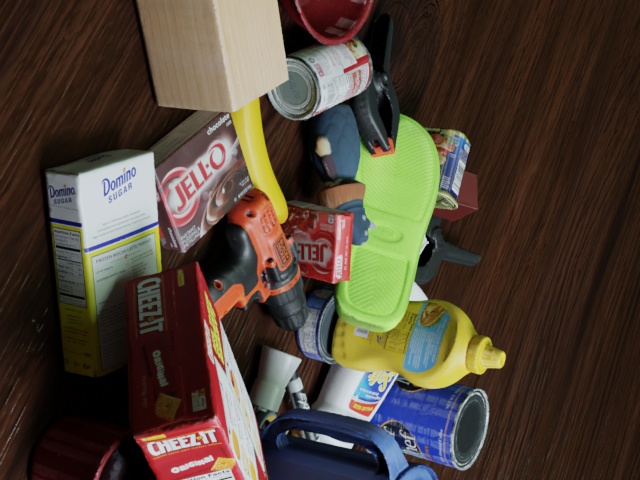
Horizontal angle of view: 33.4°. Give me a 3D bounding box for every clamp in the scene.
[{"bbox_3d":[0.050,-0.179,1.177,0.120,0.039,0.171,4,76,-49],"label":"clamp"},{"bbox_3d":[0.142,-0.013,1.393,0.209,0.036,0.164,-28,112,-47],"label":"clamp"}]

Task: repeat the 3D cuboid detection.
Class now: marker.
[{"bbox_3d":[-0.022,0.183,1.187,0.020,0.020,0.121,-35,114,-48],"label":"marker"}]

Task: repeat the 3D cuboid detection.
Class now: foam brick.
[{"bbox_3d":[0.154,-0.062,1.347,0.078,0.053,0.051,15,66,-32],"label":"foam brick"}]

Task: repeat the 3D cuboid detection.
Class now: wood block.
[{"bbox_3d":[-0.100,-0.222,0.907,0.090,0.090,0.206,-39,130,-46],"label":"wood block"}]

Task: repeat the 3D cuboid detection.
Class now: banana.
[{"bbox_3d":[-0.064,-0.094,1.049,0.069,0.037,0.198,-38,129,-46],"label":"banana"}]

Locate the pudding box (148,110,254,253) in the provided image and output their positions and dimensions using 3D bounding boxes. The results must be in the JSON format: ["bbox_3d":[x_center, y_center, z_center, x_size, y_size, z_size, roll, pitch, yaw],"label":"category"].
[{"bbox_3d":[-0.116,-0.057,0.975,0.113,0.039,0.090,-49,137,-39],"label":"pudding box"}]

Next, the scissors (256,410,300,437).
[{"bbox_3d":[-0.079,0.268,1.148,0.201,0.016,0.096,-57,140,-32],"label":"scissors"}]

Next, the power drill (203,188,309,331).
[{"bbox_3d":[-0.084,0.069,1.043,0.187,0.057,0.184,-54,140,-34],"label":"power drill"}]

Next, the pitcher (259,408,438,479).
[{"bbox_3d":[-0.016,0.243,1.025,0.144,0.243,0.149,42,63,-53],"label":"pitcher"}]

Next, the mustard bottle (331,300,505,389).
[{"bbox_3d":[0.111,0.111,1.167,0.058,0.192,0.096,43,63,-53],"label":"mustard bottle"}]

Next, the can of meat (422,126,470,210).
[{"bbox_3d":[0.124,-0.089,1.285,0.057,0.102,0.084,37,65,-57],"label":"can of meat"}]

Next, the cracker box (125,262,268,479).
[{"bbox_3d":[-0.098,0.152,0.881,0.164,0.072,0.213,-105,179,-46],"label":"cracker box"}]

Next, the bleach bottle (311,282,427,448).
[{"bbox_3d":[0.051,0.165,1.280,0.250,0.068,0.102,-62,143,-21],"label":"bleach bottle"}]

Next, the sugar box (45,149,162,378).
[{"bbox_3d":[-0.177,0.018,0.895,0.093,0.048,0.176,-26,117,-55],"label":"sugar box"}]

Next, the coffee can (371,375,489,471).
[{"bbox_3d":[0.126,0.221,1.338,0.102,0.141,0.103,-22,117,-53],"label":"coffee can"}]

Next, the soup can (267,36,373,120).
[{"bbox_3d":[0.000,-0.168,1.098,0.102,0.069,0.068,-33,126,-49],"label":"soup can"}]

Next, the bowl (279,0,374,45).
[{"bbox_3d":[-0.003,-0.279,1.073,0.161,0.055,0.162,-22,116,-53],"label":"bowl"}]

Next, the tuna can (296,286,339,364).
[{"bbox_3d":[0.009,0.096,1.218,0.085,0.034,0.086,-22,117,-53],"label":"tuna can"}]

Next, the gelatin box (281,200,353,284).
[{"bbox_3d":[-0.007,0.001,1.113,0.030,0.089,0.073,-7,105,-46],"label":"gelatin box"}]

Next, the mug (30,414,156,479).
[{"bbox_3d":[-0.185,0.204,0.900,0.093,0.082,0.117,-39,129,-46],"label":"mug"}]
